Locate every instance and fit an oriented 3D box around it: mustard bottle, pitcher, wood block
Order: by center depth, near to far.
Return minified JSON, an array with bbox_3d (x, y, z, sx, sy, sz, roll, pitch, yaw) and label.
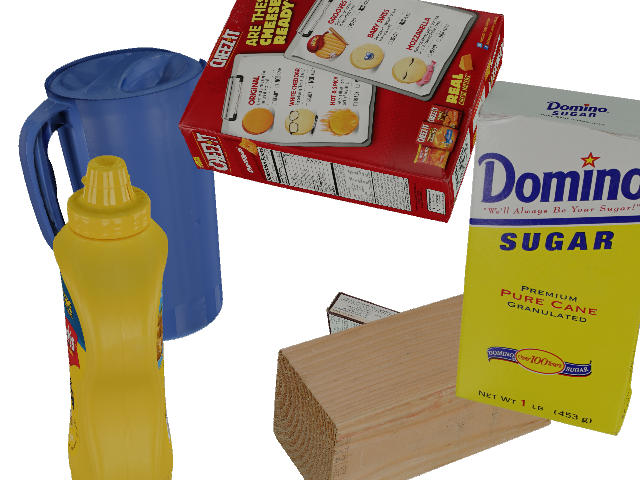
[{"bbox_3d":[-0.109,0.046,0.565,0.058,0.192,0.096,-3,29,-13],"label":"mustard bottle"},{"bbox_3d":[0.076,0.115,0.820,0.205,0.090,0.091,-15,39,-26],"label":"wood block"},{"bbox_3d":[-0.159,-0.034,0.922,0.149,0.243,0.145,-5,27,0],"label":"pitcher"}]

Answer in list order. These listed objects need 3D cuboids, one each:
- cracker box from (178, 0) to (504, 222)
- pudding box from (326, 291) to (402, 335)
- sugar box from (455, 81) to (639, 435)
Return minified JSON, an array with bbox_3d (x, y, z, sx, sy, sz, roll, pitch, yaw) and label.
[{"bbox_3d":[0.021,-0.115,0.838,0.214,0.164,0.072,13,-28,15],"label":"cracker box"},{"bbox_3d":[0.066,0.117,1.250,0.114,0.090,0.039,16,46,24],"label":"pudding box"},{"bbox_3d":[0.123,0.012,0.549,0.093,0.176,0.048,11,35,19],"label":"sugar box"}]
